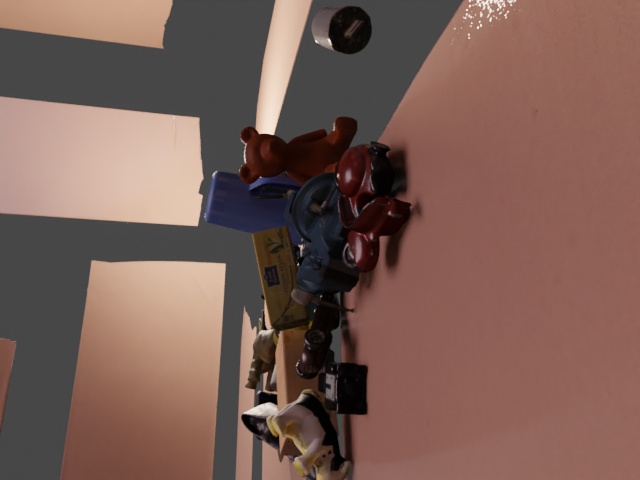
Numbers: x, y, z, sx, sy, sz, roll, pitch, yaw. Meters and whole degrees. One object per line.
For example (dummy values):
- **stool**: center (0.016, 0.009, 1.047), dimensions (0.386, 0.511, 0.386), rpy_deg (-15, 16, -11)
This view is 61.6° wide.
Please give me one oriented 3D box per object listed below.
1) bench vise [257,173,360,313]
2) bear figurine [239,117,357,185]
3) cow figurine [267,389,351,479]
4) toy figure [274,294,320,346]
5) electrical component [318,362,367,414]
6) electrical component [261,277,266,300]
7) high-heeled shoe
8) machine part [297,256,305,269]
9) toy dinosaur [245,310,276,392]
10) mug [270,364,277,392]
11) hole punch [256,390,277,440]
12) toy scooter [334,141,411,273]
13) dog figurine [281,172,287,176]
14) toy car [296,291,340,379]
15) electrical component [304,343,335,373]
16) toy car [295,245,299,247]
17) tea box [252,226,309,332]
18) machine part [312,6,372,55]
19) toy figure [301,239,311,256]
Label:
- **bench vise**: center (-0.005, -0.017, 0.868), dimensions (0.241, 0.129, 0.223), rpy_deg (38, 117, 54)
- **bear figurine**: center (-0.043, -0.155, 0.953), dimensions (0.132, 0.196, 0.120), rpy_deg (143, 133, -73)
- **cow figurine**: center (-0.001, 0.325, 0.843), dimensions (0.167, 0.098, 0.068), rpy_deg (54, 155, 10)
- **toy figure**: center (-0.043, 0.149, 1.095), dimensions (0.082, 0.089, 0.180), rpy_deg (-97, 16, -64)
- **electrical component**: center (0.032, 0.226, 0.827), dimensions (0.119, 0.048, 0.075), rpy_deg (132, 141, -71)
- **electrical component**: center (-0.098, 0.079, 1.358), dimensions (0.115, 0.058, 0.134), rpy_deg (-23, 62, 46)
- **high-heeled shoe**: center (-0.078, 0.389, 1.049), dimensions (0.249, 0.145, 0.086), rpy_deg (-144, 58, -77)
- **machine part**: center (-0.006, 0.050, 0.988), dimensions (0.139, 0.039, 0.084), rpy_deg (-42, 48, 47)
- **toy dinosaur**: center (-0.137, 0.292, 1.462), dimensions (0.471, 0.105, 0.198), rpy_deg (126, 150, -59)
- **mug**: center (-0.061, 0.269, 1.168), dimensions (0.109, 0.081, 0.107), rpy_deg (103, 175, -53)
- **hole punch**: center (-0.081, 0.401, 1.233), dimensions (0.115, 0.092, 0.142), rpy_deg (38, -139, -56)
- **toy scooter**: center (0.069, -0.055, 0.696), dimensions (0.135, 0.075, 0.184), rpy_deg (136, 136, -64)
- **dog figurine**: center (-0.077, -0.095, 1.318), dimensions (0.108, 0.191, 0.219), rpy_deg (-57, -4, 30)
- **toy car**: center (0.005, 0.145, 0.914), dimensions (0.202, 0.053, 0.089), rpy_deg (-68, -10, -55)
- **electrical component**: center (0.000, 0.204, 0.953), dimensions (0.021, 0.063, 0.094), rpy_deg (-42, 22, 25)
- **toy car**: center (-0.068, 0.100, 1.264), dimensions (0.056, 0.073, 0.201), rpy_deg (129, 143, -67)
- **tea box**: center (-0.069, 0.071, 0.962), dimensions (0.098, 0.068, 0.169), rpy_deg (87, 169, -72)
- **machine part**: center (0.035, -0.370, 0.946), dimensions (0.243, 0.079, 0.079), rpy_deg (-114, 30, -64)
- **toy figure**: center (-0.004, -0.003, 1.037), dimensions (0.154, 0.064, 0.058), rpy_deg (111, 177, -54)
